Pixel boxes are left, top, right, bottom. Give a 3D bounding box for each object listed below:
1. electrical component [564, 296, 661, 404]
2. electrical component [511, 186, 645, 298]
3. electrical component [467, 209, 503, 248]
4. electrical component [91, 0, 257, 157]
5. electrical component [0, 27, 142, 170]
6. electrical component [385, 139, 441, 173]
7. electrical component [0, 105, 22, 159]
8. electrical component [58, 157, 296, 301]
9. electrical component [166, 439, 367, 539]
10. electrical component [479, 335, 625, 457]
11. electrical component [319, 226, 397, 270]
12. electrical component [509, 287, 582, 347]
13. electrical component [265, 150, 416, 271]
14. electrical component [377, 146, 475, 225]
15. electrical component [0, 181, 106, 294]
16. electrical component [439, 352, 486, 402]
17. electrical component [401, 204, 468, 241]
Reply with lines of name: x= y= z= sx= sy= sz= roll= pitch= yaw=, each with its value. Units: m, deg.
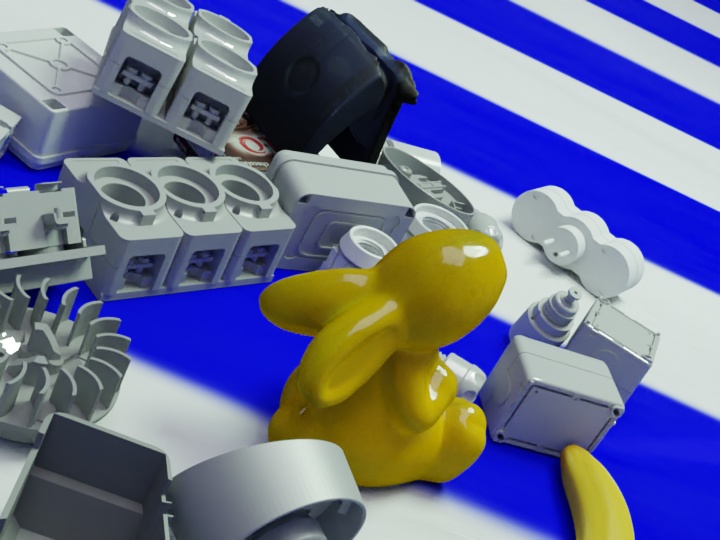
electrical component: x=0.203 y=0.069 z=0.886 sx=0.062 sy=0.061 sz=0.096 roll=33 pitch=22 yaw=10
electrical component: x=0.201 y=-0.026 z=1.033 sx=0.138 sy=0.052 sz=0.074 roll=42 pitch=33 yaw=23
electrical component: x=0.111 y=-0.037 z=0.996 sx=0.035 sy=0.035 sz=0.061 roll=18 pitch=29 yaw=-17
electrical component: x=-0.145 y=-0.171 z=0.863 sx=0.105 sy=0.060 sz=0.186 roll=25 pitch=20 yaw=-19
electrical component: x=-0.241 y=-0.136 z=0.838 sx=0.109 sy=0.056 sz=0.109 roll=38 pitch=31 yaw=18
electrical component: x=0.031 y=-0.100 z=1.018 sx=0.081 sy=0.043 sz=0.043 roll=12 pitch=33 yaw=-26
electrical component: x=-0.280 y=-0.101 z=0.763 sx=0.055 sy=0.048 sz=0.066 roll=30 pitch=29 yaw=-11
electrical component: x=-0.132 y=-0.036 z=0.766 sx=0.150 sy=0.061 sz=0.089 roll=-7 pitch=44 yaw=-45
electrical component: x=-0.049 y=0.124 z=0.556 sx=0.099 sy=0.099 sz=0.064 roll=0 pitch=46 yaw=-40
electrical component: x=0.144 y=0.095 z=0.791 sx=0.096 sy=0.061 sz=0.061 roll=17 pitch=31 yaw=-18
electrical component: x=0.000 y=0.000 z=0.825 sx=0.066 sy=0.055 sz=0.048 roll=5 pitch=37 yaw=-34
electrical component: x=0.153 y=0.041 z=0.871 sx=0.040 sy=0.078 sz=0.040 roll=17 pitch=45 yaw=-18
electrical component: x=-0.024 y=-0.044 z=0.852 sx=0.113 sy=0.078 sz=0.057 roll=5 pitch=39 yaw=-34
electrical component: x=0.054 y=-0.065 z=0.960 sx=0.099 sy=0.064 sz=0.099 roll=20 pitch=31 yaw=-13
electrical component: x=-0.228 y=-0.017 z=0.644 sx=0.079 sy=0.063 sz=0.121 roll=-2 pitch=6 yaw=42
electrical component: x=0.059 y=0.074 z=0.780 sx=0.061 sy=0.035 sz=0.035 roll=31 pitch=30 yaw=10
electrical component: x=0.056 y=-0.018 z=0.897 sx=0.078 sy=0.057 sz=0.058 roll=32 pitch=30 yaw=6
